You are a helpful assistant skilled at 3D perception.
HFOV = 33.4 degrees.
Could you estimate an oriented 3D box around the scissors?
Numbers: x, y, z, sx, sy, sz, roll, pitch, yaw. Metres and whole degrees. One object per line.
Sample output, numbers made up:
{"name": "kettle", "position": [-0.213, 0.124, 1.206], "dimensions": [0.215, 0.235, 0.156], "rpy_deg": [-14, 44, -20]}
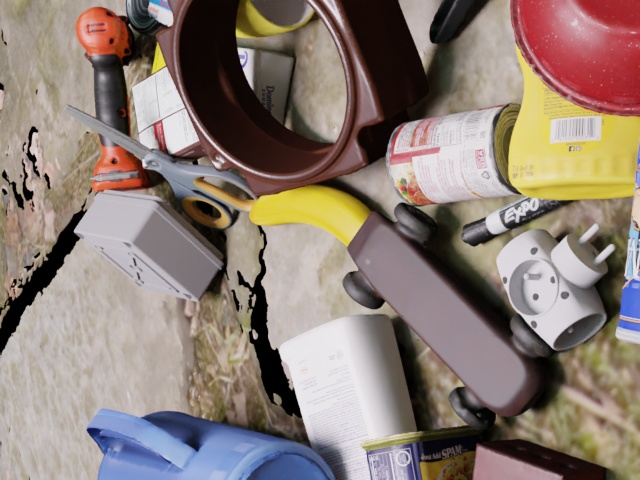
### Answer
{"name": "scissors", "position": [-0.153, -0.063, 1.022], "dimensions": [0.096, 0.201, 0.016], "rpy_deg": [119, 170, -53]}

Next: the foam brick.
{"name": "foam brick", "position": [0.150, 0.175, 0.744], "dimensions": [0.078, 0.052, 0.051], "rpy_deg": [12, 94, 47]}

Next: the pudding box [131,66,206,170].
{"name": "pudding box", "position": [-0.132, -0.123, 1.026], "dimensions": [0.114, 0.039, 0.090], "rpy_deg": [-18, 77, 43]}

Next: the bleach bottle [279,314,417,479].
{"name": "bleach bottle", "position": [0.040, 0.191, 0.856], "dimensions": [0.103, 0.067, 0.251], "rpy_deg": [-29, 68, 46]}

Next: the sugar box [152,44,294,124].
{"name": "sugar box", "position": [-0.104, -0.147, 1.057], "dimensions": [0.177, 0.048, 0.093], "rpy_deg": [17, 99, 48]}

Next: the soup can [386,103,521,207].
{"name": "soup can", "position": [0.109, -0.063, 0.802], "dimensions": [0.102, 0.068, 0.068], "rpy_deg": [-5, 82, 46]}

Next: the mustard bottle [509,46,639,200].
{"name": "mustard bottle", "position": [0.182, -0.125, 0.727], "dimensions": [0.096, 0.058, 0.191], "rpy_deg": [-1, 78, 27]}

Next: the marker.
{"name": "marker", "position": [0.152, -0.022, 0.788], "dimensions": [0.121, 0.020, 0.020], "rpy_deg": [-28, 66, 42]}

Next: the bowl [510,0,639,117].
{"name": "bowl", "position": [0.199, -0.162, 0.670], "dimensions": [0.162, 0.055, 0.162], "rpy_deg": [-4, 76, 15]}

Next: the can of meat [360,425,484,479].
{"name": "can of meat", "position": [0.083, 0.182, 0.781], "dimensions": [0.058, 0.101, 0.084], "rpy_deg": [-22, 72, 43]}

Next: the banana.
{"name": "banana", "position": [0.002, -0.014, 0.934], "dimensions": [0.198, 0.037, 0.070], "rpy_deg": [31, 107, 44]}

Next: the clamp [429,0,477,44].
{"name": "clamp", "position": [0.117, -0.240, 0.767], "dimensions": [0.210, 0.164, 0.036], "rpy_deg": [-30, 46, 32]}

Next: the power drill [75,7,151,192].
{"name": "power drill", "position": [-0.218, -0.145, 1.133], "dimensions": [0.184, 0.057, 0.187], "rpy_deg": [-126, 29, -87]}

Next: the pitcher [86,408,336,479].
{"name": "pitcher", "position": [-0.095, 0.210, 0.900], "dimensions": [0.243, 0.149, 0.145], "rpy_deg": [-11, 83, 59]}

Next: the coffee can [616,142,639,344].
{"name": "coffee can", "position": [0.236, -0.004, 0.634], "dimensions": [0.103, 0.102, 0.140], "rpy_deg": [7, 91, 47]}

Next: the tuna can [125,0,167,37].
{"name": "tuna can", "position": [-0.174, -0.262, 1.153], "dimensions": [0.086, 0.033, 0.086], "rpy_deg": [-7, 81, 47]}
